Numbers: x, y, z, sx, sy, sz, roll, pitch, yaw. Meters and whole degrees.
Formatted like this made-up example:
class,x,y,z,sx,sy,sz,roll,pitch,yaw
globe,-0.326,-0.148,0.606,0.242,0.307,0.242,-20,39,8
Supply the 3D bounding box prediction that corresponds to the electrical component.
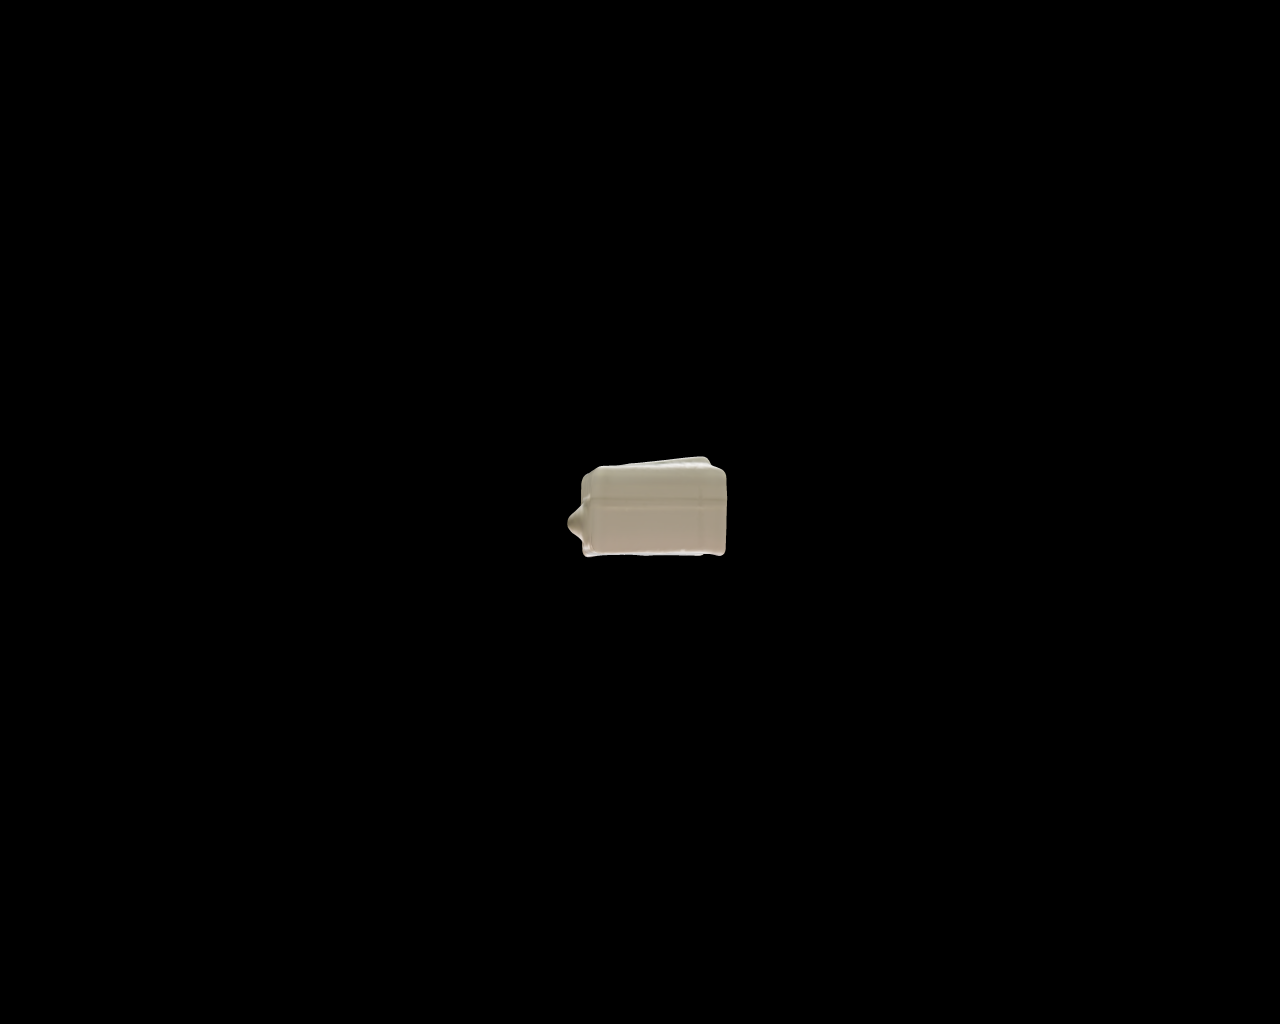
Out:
class,x,y,z,sx,sy,sz,roll,pitch,yaw
electrical component,0.001,-0.003,0.650,0.096,0.061,0.061,1,-4,-11
